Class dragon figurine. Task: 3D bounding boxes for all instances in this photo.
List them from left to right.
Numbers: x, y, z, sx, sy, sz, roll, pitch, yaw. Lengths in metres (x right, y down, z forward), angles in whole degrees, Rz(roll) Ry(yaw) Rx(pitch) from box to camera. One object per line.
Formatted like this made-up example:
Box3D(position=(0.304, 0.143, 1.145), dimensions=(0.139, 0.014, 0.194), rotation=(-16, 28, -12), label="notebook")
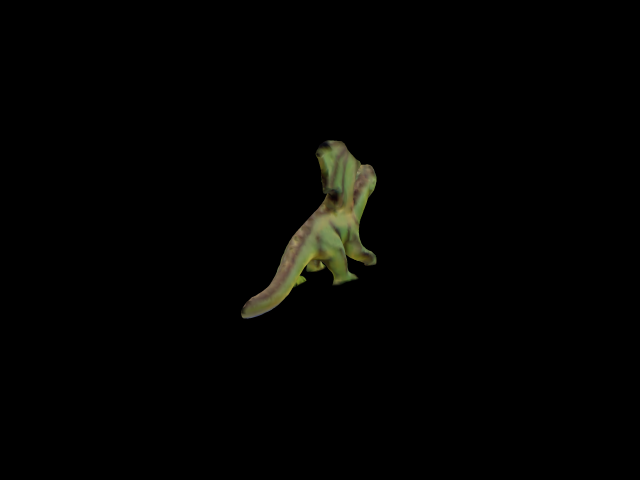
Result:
Box3D(position=(0.003, -0.043, 0.850), dimensions=(0.122, 0.240, 0.414), rotation=(6, 15, 27), label="dragon figurine")
